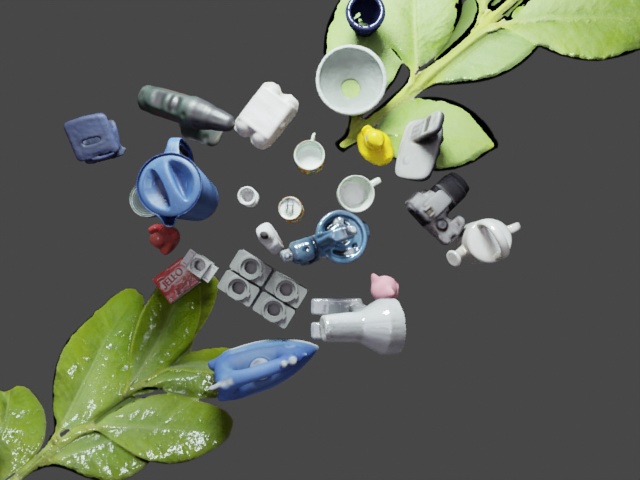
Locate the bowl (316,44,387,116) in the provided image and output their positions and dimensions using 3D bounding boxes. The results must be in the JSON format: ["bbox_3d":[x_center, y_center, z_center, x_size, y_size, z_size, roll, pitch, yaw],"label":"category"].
[{"bbox_3d":[0.073,-0.369,1.355,0.167,0.074,0.167,0,87,1],"label":"bowl"}]

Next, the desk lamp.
[{"bbox_3d":[0.077,0.187,1.260,0.203,0.213,0.118,-1,87,1],"label":"desk lamp"}]

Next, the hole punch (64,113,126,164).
[{"bbox_3d":[-0.530,-0.238,1.351,0.108,0.091,0.101,-16,87,0],"label":"hole punch"}]

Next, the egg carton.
[{"bbox_3d":[-0.126,-0.294,1.357,0.107,0.069,0.150,36,88,2],"label":"egg carton"}]

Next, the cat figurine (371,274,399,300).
[{"bbox_3d":[0.152,0.135,1.309,0.067,0.117,0.128,-12,87,1],"label":"cat figurine"}]

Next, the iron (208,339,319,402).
[{"bbox_3d":[-0.128,0.289,1.295,0.258,0.141,0.119,-19,87,0],"label":"iron"}]

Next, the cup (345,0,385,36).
[{"bbox_3d":[0.104,-0.534,1.352,0.091,0.095,0.118,-3,87,1],"label":"cup"}]

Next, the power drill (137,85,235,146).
[{"bbox_3d":[-0.282,-0.276,1.290,0.229,0.208,0.076,19,88,2],"label":"power drill"}]

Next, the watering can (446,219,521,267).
[{"bbox_3d":[0.366,0.008,1.273,0.101,0.194,0.173,42,89,3],"label":"watering can"}]

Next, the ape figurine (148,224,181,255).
[{"bbox_3d":[-0.370,-0.003,1.337,0.076,0.092,0.078,-11,87,1],"label":"ape figurine"}]

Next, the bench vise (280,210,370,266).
[{"bbox_3d":[0.019,0.014,1.266,0.207,0.219,0.121,-37,87,-1],"label":"bench vise"}]

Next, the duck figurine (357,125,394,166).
[{"bbox_3d":[0.131,-0.226,1.342,0.077,0.086,0.104,-38,87,-1],"label":"duck figurine"}]

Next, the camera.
[{"bbox_3d":[0.291,-0.080,1.325,0.137,0.101,0.143,-44,87,-1],"label":"camera"}]

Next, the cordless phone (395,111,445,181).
[{"bbox_3d":[0.232,-0.212,1.290,0.094,0.185,0.148,12,88,2],"label":"cordless phone"}]

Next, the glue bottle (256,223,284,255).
[{"bbox_3d":[-0.117,-0.006,1.292,0.037,0.173,0.078,-34,87,0],"label":"glue bottle"}]
